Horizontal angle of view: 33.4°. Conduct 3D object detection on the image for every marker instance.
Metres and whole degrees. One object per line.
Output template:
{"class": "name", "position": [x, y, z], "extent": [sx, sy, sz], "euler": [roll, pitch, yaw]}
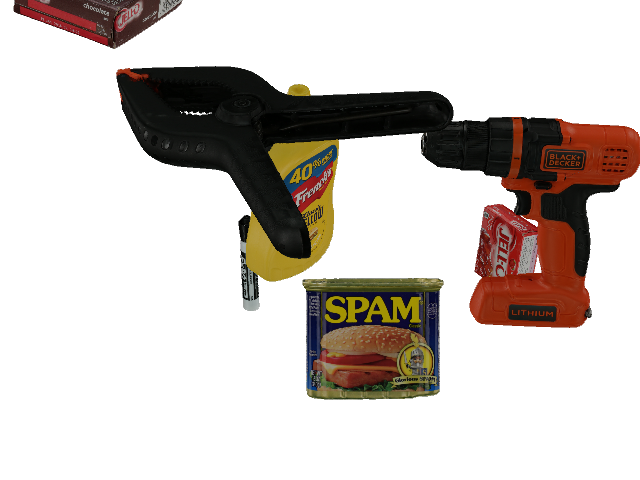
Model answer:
{"class": "marker", "position": [-0.080, 0.025, 1.188], "extent": [0.020, 0.121, 0.020], "euler": [-1, 33, 0]}

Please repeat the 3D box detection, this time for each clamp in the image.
{"class": "clamp", "position": [-0.035, -0.071, 0.651], "extent": [0.210, 0.036, 0.164], "euler": [26, 46, 33]}

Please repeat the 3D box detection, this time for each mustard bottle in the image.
{"class": "mustard bottle", "position": [-0.024, -0.057, 0.971], "extent": [0.058, 0.192, 0.096], "euler": [34, 49, 30]}

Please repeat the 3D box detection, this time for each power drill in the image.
{"class": "power drill", "position": [0.175, -0.017, 0.931], "extent": [0.184, 0.188, 0.057], "euler": [3, 27, 4]}

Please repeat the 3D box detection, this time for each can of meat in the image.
{"class": "can of meat", "position": [0.038, 0.070, 0.777], "extent": [0.102, 0.084, 0.057], "euler": [0, 1, -1]}

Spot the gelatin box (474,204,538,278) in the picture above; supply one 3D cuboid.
{"class": "gelatin box", "position": [0.212, 0.013, 1.218], "extent": [0.030, 0.089, 0.073], "euler": [-11, 32, -27]}

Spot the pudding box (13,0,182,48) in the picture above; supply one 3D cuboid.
{"class": "pudding box", "position": [-0.167, -0.194, 0.822], "extent": [0.090, 0.039, 0.113], "euler": [22, 34, 12]}
